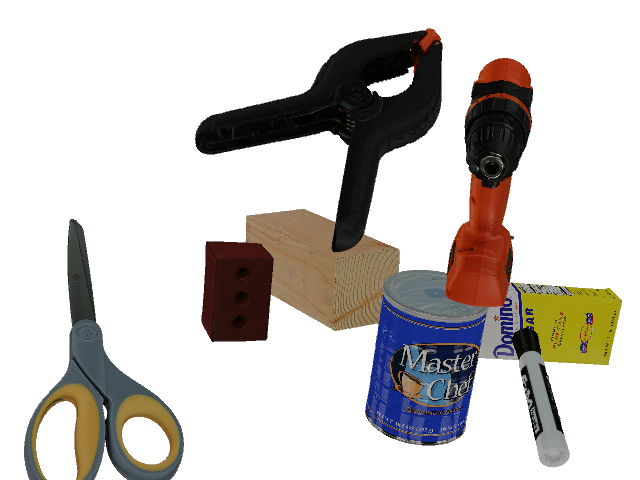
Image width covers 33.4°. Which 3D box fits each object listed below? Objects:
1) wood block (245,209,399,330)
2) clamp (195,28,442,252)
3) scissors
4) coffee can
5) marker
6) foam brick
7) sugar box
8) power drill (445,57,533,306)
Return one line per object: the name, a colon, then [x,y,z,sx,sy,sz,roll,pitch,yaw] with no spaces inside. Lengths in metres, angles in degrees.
wood block: [-0.003,0.031,1.301,0.090,0.090,0.206,-7,19,-33]
clamp: [0.024,-0.067,0.646,0.171,0.120,0.039,-35,-19,-22]
scissors: [-0.122,0.068,0.636,0.096,0.201,0.016,13,-45,-10]
coffee can: [0.103,0.113,1.042,0.103,0.140,0.103,6,22,-3]
marker: [0.145,0.100,0.712,0.020,0.020,0.121,0,35,0]
foam brick: [-0.074,0.044,0.947,0.053,0.078,0.051,0,15,-16]
sugar box: [0.280,0.104,1.337,0.176,0.093,0.048,3,18,-11]
power drill: [0.142,-0.040,0.894,0.057,0.188,0.184,10,32,10]
